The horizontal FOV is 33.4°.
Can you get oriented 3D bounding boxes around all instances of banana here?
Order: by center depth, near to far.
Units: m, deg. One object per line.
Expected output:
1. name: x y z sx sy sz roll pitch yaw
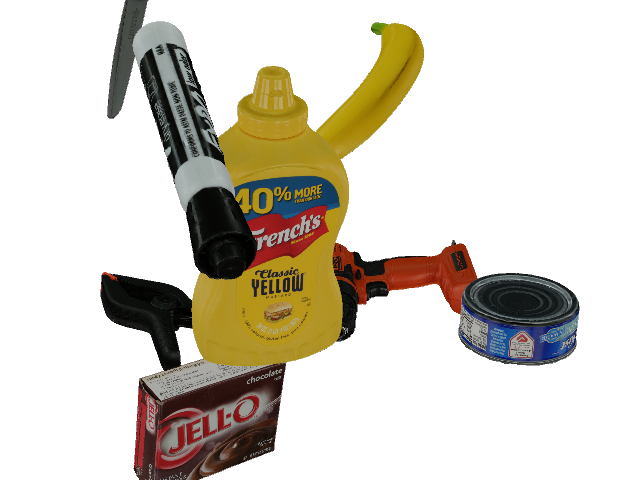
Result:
1. banana: 0.044 -0.126 0.899 0.070 0.197 0.037 -17 -57 43

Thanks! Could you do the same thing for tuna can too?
1. tuna can: 0.144 0.056 0.777 0.086 0.034 0.086 0 23 0

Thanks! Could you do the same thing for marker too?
1. marker: -0.042 -0.032 0.345 0.020 0.020 0.121 0 41 -22

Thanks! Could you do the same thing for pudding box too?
1. pudding box: -0.084 0.133 0.812 0.113 0.090 0.039 -16 39 -36

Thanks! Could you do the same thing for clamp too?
1. clamp: -0.165 0.081 1.121 0.210 0.036 0.164 19 20 28

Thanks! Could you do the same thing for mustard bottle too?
1. mustard bottle: -0.031 -0.014 0.653 0.096 0.192 0.058 -6 32 -14

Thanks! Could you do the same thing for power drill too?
1. power drill: 0.084 0.055 1.227 0.187 0.057 0.184 -1 28 -1

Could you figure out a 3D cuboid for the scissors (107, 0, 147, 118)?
1. scissors: -0.106 -0.183 0.738 0.096 0.202 0.016 -5 -11 -7
